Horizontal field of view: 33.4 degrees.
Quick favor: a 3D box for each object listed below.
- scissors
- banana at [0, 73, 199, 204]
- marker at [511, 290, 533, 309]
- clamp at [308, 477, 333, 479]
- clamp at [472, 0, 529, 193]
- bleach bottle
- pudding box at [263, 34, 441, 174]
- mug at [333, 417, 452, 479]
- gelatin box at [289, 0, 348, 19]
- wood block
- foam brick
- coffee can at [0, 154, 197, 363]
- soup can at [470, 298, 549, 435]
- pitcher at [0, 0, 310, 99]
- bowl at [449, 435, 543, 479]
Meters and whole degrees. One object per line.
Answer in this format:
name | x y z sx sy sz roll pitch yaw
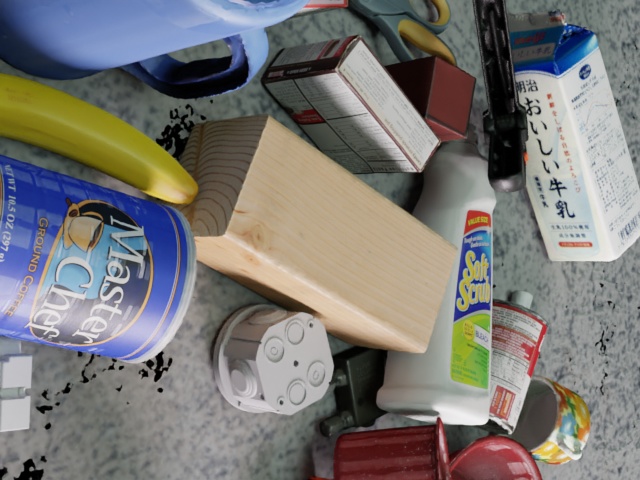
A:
scissors | 0.042 -0.204 0.861 0.201 0.016 0.096 37 53 -25
banana | -0.162 -0.065 0.658 0.197 0.037 0.070 15 40 -46
marker | 0.171 0.105 0.979 0.020 0.020 0.121 29 72 -38
clamp | -0.019 0.267 0.802 0.120 0.039 0.171 47 61 -34
clamp | 0.152 -0.105 0.881 0.210 0.036 0.164 27 59 -75
bleach bottle | 0.103 0.020 0.878 0.102 0.068 0.251 25 66 -50
pudding box | 0.023 -0.097 0.799 0.113 0.090 0.039 46 63 -32
mug | 0.056 0.193 0.807 0.117 0.081 0.093 -86 165 -48
gelatin box | -0.036 -0.173 0.756 0.089 0.073 0.030 -13 99 -40
wood block | -0.006 0.001 0.776 0.205 0.090 0.091 32 71 -36
foam brick | 0.077 -0.109 0.854 0.052 0.078 0.051 19 76 -40
coffee can | -0.159 0.011 0.633 0.140 0.103 0.103 18 79 -40
soup can | 0.152 0.110 0.929 0.068 0.069 0.102 34 69 -36
pitcher | -0.094 -0.154 0.593 0.148 0.243 0.145 -4 97 -36
bowl | 0.126 0.245 0.917 0.161 0.055 0.162 -1 91 -41
